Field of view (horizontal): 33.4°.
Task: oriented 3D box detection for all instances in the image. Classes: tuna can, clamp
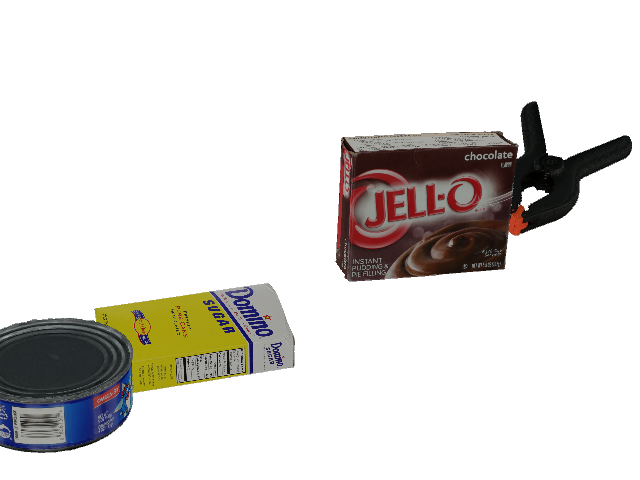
[{"bbox_3d":[-0.142,0.075,0.563,0.086,0.034,0.086,2,23,-1],"label":"tuna can"},{"bbox_3d":[0.226,-0.077,1.089,0.120,0.039,0.171,29,55,30],"label":"clamp"}]

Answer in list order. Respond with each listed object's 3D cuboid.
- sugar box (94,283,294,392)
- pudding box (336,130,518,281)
[{"bbox_3d":[-0.120,0.092,1.014,0.176,0.048,0.093,-10,35,-13],"label":"sugar box"},{"bbox_3d":[0.068,-0.024,0.701,0.113,0.090,0.039,-5,26,-14],"label":"pudding box"}]
